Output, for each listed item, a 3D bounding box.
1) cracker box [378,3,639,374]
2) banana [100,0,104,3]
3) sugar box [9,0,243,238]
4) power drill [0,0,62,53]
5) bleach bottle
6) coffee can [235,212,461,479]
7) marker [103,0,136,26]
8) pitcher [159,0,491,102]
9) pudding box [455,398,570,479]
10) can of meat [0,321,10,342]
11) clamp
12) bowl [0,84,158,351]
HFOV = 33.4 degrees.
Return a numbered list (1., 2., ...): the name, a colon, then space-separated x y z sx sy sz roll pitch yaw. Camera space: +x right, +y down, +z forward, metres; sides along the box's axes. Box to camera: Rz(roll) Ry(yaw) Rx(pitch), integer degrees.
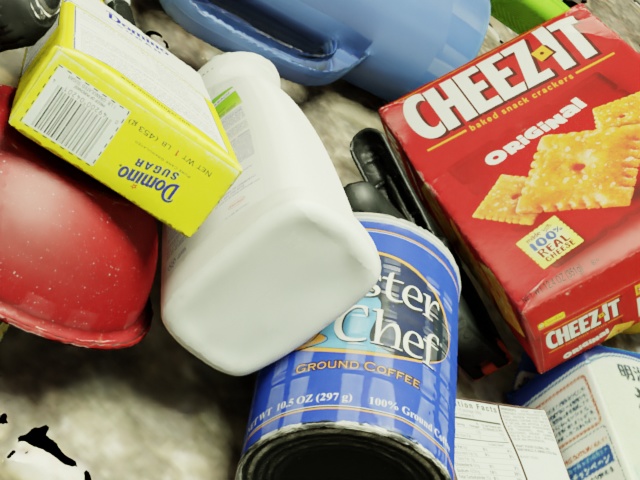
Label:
1. cracker box: 0.153 -0.043 0.672 0.214 0.164 0.072 62 -2 45
2. banana: -0.142 -0.158 0.655 0.069 0.037 0.198 -10 61 -5
3. sugar box: -0.096 -0.070 0.514 0.093 0.048 0.176 35 8 -22
4. power drill: -0.211 -0.050 0.423 0.187 0.185 0.057 -69 147 -46
5. bleach bottle: -0.038 -0.043 0.574 0.068 0.103 0.251 42 19 -29
6. coffee can: 0.019 0.070 0.540 0.102 0.103 0.140 28 41 -17
7. marker: -0.137 -0.175 0.704 0.020 0.020 0.121 11 48 -34
8. pitcher: -0.004 -0.180 0.744 0.242 0.149 0.145 26 6 -24
9. pudding box: 0.099 0.144 0.591 0.089 0.039 0.113 12 45 -29
10. can of meat: -0.187 0.043 0.428 0.084 0.058 0.102 36 39 -5
11. clamp: 0.061 0.016 0.636 0.171 0.039 0.120 56 23 -6
12. bowl: -0.131 -0.023 0.489 0.162 0.055 0.162 35 13 -10
